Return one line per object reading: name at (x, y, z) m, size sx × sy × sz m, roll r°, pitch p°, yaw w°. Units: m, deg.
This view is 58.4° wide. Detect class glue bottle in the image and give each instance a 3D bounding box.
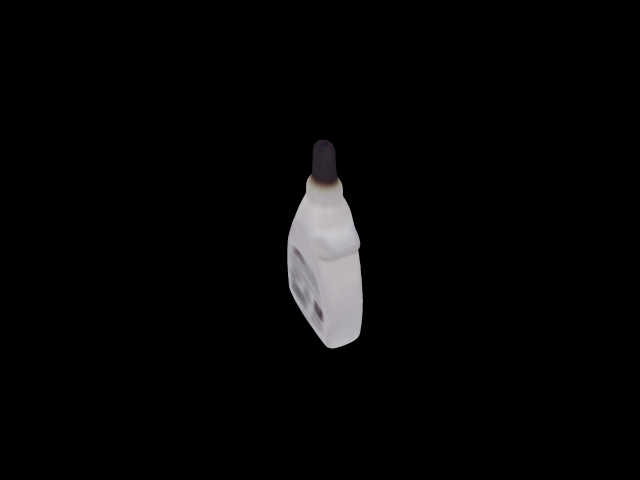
glue bottle at (0.004, 0.001, 0.400) m, size 0.037 × 0.173 × 0.078 m, roll -22°, pitch 52°, yaw -18°
